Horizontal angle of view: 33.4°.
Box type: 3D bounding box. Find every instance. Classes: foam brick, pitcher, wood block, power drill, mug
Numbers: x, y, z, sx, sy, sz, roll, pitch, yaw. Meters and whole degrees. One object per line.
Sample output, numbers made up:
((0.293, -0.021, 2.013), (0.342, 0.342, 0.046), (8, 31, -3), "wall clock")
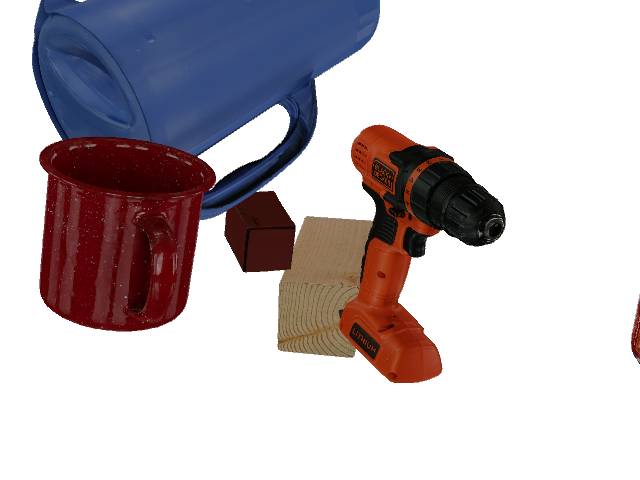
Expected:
((-0.063, -0.010, 1.088), (0.053, 0.051, 0.078), (-4, 31, -18), "foam brick")
((-0.067, -0.133, 0.765), (0.242, 0.149, 0.145), (-34, 43, -32), "pitcher")
((0.010, 0.050, 1.280), (0.091, 0.090, 0.206), (5, 23, 5), "wood block")
((0.076, 0.017, 0.860), (0.057, 0.188, 0.185), (-4, 26, -26), "power drill")
((-0.102, 0.001, 0.569), (0.093, 0.081, 0.117), (-3, 25, -31), "mug")

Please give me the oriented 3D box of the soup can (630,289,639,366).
((0.191, 0.015, 0.510), (0.068, 0.102, 0.068), (2, 28, -1), "soup can")
